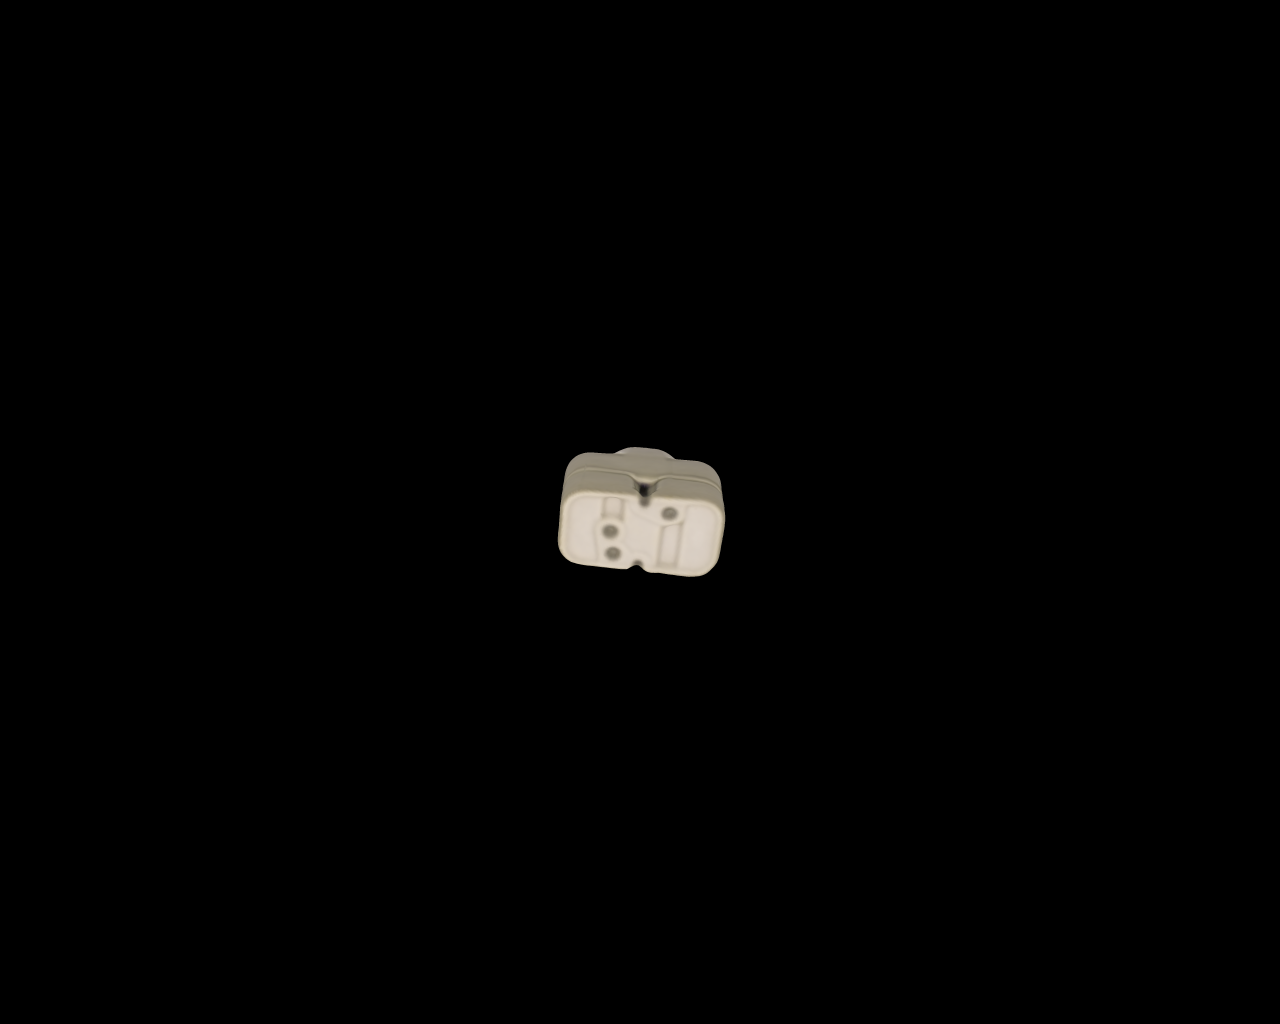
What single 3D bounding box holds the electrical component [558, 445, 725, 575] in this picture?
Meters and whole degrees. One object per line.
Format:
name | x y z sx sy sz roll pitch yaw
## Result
electrical component | 0.001 -0.003 0.650 0.095 0.053 0.059 5 31 -3
